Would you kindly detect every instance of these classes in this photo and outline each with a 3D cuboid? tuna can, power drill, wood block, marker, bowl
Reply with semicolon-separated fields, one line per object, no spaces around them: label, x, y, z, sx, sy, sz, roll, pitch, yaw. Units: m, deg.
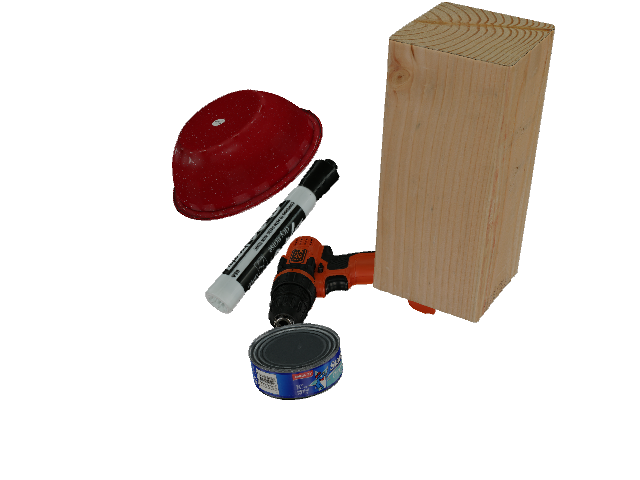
tuna can;-0.022;0.112;0.991;0.086;0.034;0.086;-7;24;3
power drill;0.038;0.048;1.222;0.188;0.057;0.184;0;28;8
wood block;0.102;-0.057;0.786;0.091;0.206;0.090;19;36;25
marker;-0.027;-0.006;0.648;0.020;0.121;0.020;30;-27;17
bowl;-0.082;-0.093;1.007;0.162;0.055;0.162;-21;35;16
